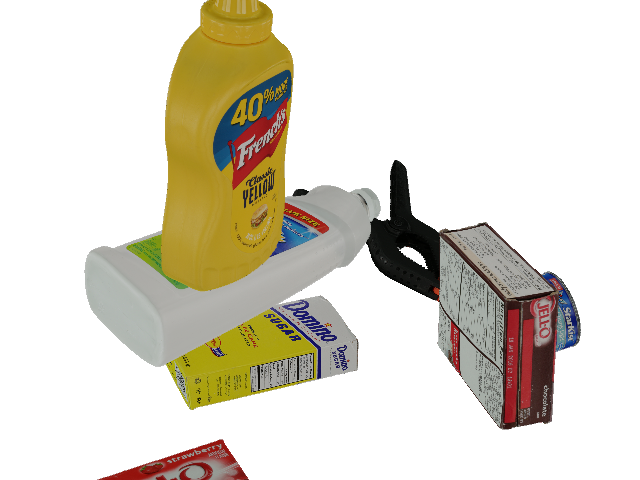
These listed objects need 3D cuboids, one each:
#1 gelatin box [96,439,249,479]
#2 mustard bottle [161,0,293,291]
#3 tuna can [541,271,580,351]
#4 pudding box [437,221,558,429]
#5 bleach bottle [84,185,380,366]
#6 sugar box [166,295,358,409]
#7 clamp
[{"bbox_3d":[-0.080,0.148,0.573,0.089,0.030,0.073,-14,27,-21],"label":"gelatin box"},{"bbox_3d":[-0.054,-0.069,0.643,0.058,0.192,0.096,25,38,25],"label":"mustard bottle"},{"bbox_3d":[0.245,0.079,1.158,0.033,0.086,0.086,-17,4,-12],"label":"tuna can"},{"bbox_3d":[0.109,0.051,0.671,0.039,0.090,0.113,-8,24,-14],"label":"pudding box"},{"bbox_3d":[-0.055,0.008,0.850,0.250,0.068,0.103,-26,49,-36],"label":"bleach bottle"},{"bbox_3d":[-0.060,0.108,1.057,0.176,0.048,0.093,-14,32,-18],"label":"sugar box"},{"bbox_3d":[0.074,-0.009,1.239,0.164,0.210,0.036,-13,-39,-27],"label":"clamp"}]
